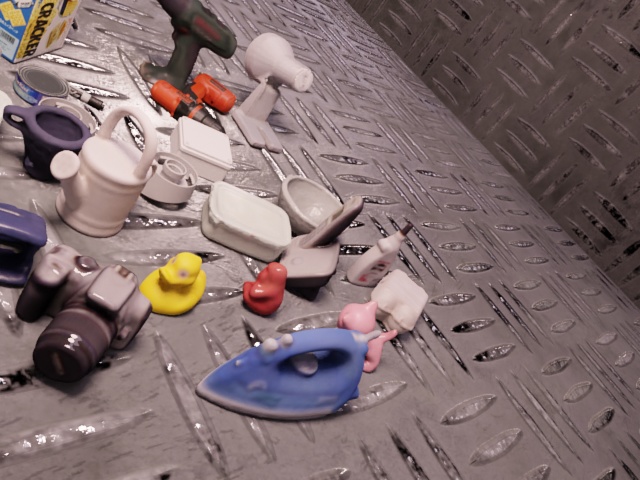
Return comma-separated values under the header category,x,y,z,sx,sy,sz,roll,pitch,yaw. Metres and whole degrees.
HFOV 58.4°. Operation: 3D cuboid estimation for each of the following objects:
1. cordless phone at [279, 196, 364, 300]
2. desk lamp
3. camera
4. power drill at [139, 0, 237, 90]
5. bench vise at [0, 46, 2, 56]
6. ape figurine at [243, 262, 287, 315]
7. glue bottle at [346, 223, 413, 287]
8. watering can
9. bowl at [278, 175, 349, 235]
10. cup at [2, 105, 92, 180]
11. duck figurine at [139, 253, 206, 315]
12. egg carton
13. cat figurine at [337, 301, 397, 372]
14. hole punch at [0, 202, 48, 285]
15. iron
category,x,y,z,sx,sy,sz,roll,pitch,yaw
cordless phone,0.010,0.004,1.036,0.094,0.185,0.147,32,30,-14
desk lamp,-0.113,-0.356,1.363,0.118,0.213,0.203,4,45,-47
camera,-0.282,0.085,0.667,0.143,0.100,0.137,34,29,-12
power drill,-0.308,-0.433,1.247,0.230,0.208,0.075,19,35,-33
bench vise,-0.546,-0.374,0.874,0.208,0.219,0.121,36,29,-8
ape figurine,-0.084,0.072,0.928,0.076,0.092,0.078,47,30,13
glue bottle,0.129,0.027,1.157,0.078,0.173,0.037,9,41,-43
watering can,-0.296,-0.101,0.813,0.101,0.194,0.173,36,29,-7
bowl,-0.025,-0.053,1.189,0.168,0.074,0.167,29,31,-19
cup,-0.409,-0.140,0.838,0.118,0.095,0.091,22,33,-29
duck figurine,-0.199,0.054,0.824,0.077,0.086,0.105,51,30,19
egg carton,0.158,0.124,1.163,0.107,0.069,0.150,42,29,3
cat figurine,0.072,0.154,0.971,0.128,0.117,0.067,25,32,-25
hole punch,-0.390,-0.015,0.689,0.109,0.091,0.101,19,35,-33
iron,-0.031,0.169,0.803,0.259,0.141,0.118,9,41,-43
